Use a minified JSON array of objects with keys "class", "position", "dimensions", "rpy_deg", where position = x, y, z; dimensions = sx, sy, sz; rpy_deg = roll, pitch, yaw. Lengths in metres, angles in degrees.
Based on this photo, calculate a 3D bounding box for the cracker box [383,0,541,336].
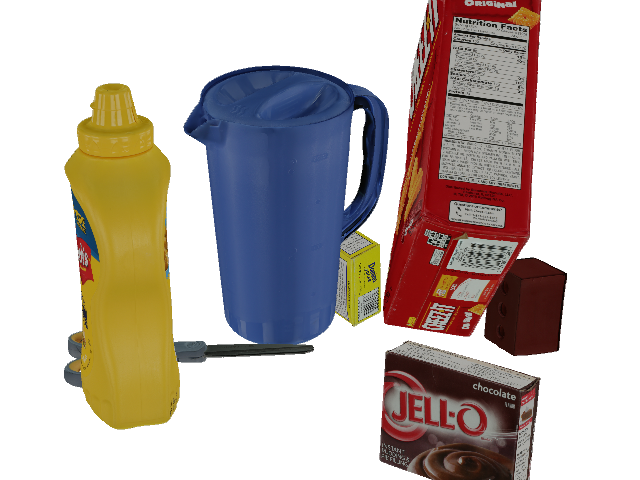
[{"class":"cracker box","position":[0.093,-0.065,0.718],"dimensions":[0.072,0.213,0.164],"rpy_deg":[8,-26,-1]}]

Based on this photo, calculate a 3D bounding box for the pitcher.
[{"class":"pitcher","position":[-0.028,-0.030,0.978],"dimensions":[0.149,0.243,0.144],"rpy_deg":[11,33,17]}]

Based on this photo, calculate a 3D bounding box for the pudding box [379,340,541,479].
[{"class":"pudding box","position":[0.100,0.131,0.779],"dimensions":[0.114,0.090,0.039],"rpy_deg":[12,19,31]}]

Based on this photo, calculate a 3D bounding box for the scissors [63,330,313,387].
[{"class":"scissors","position":[-0.114,0.096,0.847],"dimensions":[0.202,0.016,0.096],"rpy_deg":[4,21,14]}]

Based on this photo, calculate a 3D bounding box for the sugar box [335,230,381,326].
[{"class":"sugar box","position":[-0.007,0.010,1.159],"dimensions":[0.048,0.093,0.176],"rpy_deg":[-25,41,-29]}]

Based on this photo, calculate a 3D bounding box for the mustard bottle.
[{"class":"mustard bottle","position":[-0.113,0.005,0.611],"dimensions":[0.058,0.192,0.096],"rpy_deg":[-5,26,-15]}]

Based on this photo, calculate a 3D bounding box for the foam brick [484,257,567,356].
[{"class":"foam brick","position":[0.188,0.061,0.984],"dimensions":[0.051,0.078,0.053],"rpy_deg":[-6,19,-24]}]
